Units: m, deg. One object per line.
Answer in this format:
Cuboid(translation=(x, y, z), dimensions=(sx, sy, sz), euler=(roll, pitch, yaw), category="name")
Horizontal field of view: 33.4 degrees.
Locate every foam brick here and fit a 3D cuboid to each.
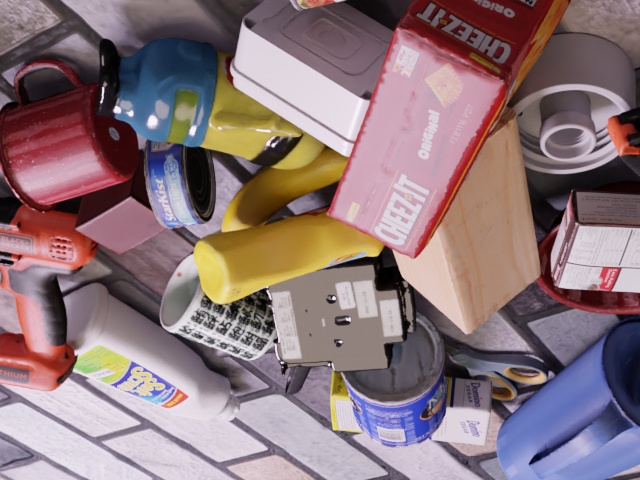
Cuboid(translation=(-0.167, -0.031, 0.936), dimensions=(0.078, 0.051, 0.053), euler=(-25, 135, 34), category="foam brick")

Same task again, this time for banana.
Cuboid(translation=(-0.030, -0.039, 0.921), dimensions=(0.198, 0.037, 0.069), euler=(-26, 137, 35), category="banana")

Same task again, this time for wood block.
Cuboid(translation=(0.105, -0.029, 0.844), dimensions=(0.090, 0.091, 0.206), euler=(-38, 143, -11), category="wood block")

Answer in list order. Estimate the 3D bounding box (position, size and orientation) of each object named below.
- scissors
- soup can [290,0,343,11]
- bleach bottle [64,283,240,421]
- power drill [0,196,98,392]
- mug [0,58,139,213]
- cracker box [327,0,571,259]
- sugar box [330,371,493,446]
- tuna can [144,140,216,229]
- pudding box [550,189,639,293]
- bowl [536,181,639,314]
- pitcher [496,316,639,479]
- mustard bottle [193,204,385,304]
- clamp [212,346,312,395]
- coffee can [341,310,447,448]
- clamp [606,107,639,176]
Cuboid(translation=(0.170, 0.120, 1.128), dimensions=(0.096, 0.016, 0.201), euler=(-17, 139, 30), category="scissors")
Cuboid(translation=(0.029, -0.191, 0.686), dimensions=(0.102, 0.068, 0.068), euler=(-8, 141, 15), category="soup can")
Cuboid(translation=(-0.177, 0.137, 1.155), dimensions=(0.103, 0.068, 0.250), euler=(-25, 137, 34), category="bleach bottle")
Cuboid(translation=(-0.299, 0.046, 1.000), dimensions=(0.184, 0.057, 0.188), euler=(11, 121, 7), category="power drill")
Cuboid(translation=(-0.201, -0.087, 0.846), dimensions=(0.082, 0.093, 0.117), euler=(-15, 103, 17), category="mug")
Cuboid(translation=(0.096, -0.116, 0.654), dimensions=(0.072, 0.213, 0.164), euler=(28, 143, 6), category="cracker box")
Cuboid(translation=(0.101, 0.185, 1.192), dimensions=(0.176, 0.048, 0.093), euler=(3, 147, 6), category="sugar box")
Cuboid(translation=(-0.113, -0.053, 0.872), dimensions=(0.034, 0.086, 0.086), euler=(-6, 142, 11), category="tuna can")
Cuboid(translation=(0.249, 0.003, 0.854), dimensions=(0.113, 0.039, 0.090), euler=(2, 142, 0), category="pudding box")
Cuboid(translation=(0.264, -0.001, 0.924), dimensions=(0.162, 0.055, 0.162), euler=(3, 143, 2), category="bowl")
Cuboid(translation=(0.281, 0.193, 1.117), dimensions=(0.149, 0.145, 0.243), euler=(14, 145, -17), category="pitcher")
Cuboid(translation=(-0.006, 0.001, 0.906), dimensions=(0.191, 0.058, 0.096), euler=(-16, -179, -18), category="mustard bottle")
Cuboid(translation=(-0.016, 0.112, 1.123), dimensions=(0.172, 0.039, 0.120), euler=(-22, 140, 31), category="clamp")
Cuboid(translation=(0.076, 0.140, 1.080), dimensions=(0.103, 0.103, 0.140), euler=(-1, 152, 8), category="coffee can")
Cuboid(translation=(0.308, -0.082, 0.790), dimensions=(0.209, 0.036, 0.165), euler=(3, 144, -30), category="clamp")
